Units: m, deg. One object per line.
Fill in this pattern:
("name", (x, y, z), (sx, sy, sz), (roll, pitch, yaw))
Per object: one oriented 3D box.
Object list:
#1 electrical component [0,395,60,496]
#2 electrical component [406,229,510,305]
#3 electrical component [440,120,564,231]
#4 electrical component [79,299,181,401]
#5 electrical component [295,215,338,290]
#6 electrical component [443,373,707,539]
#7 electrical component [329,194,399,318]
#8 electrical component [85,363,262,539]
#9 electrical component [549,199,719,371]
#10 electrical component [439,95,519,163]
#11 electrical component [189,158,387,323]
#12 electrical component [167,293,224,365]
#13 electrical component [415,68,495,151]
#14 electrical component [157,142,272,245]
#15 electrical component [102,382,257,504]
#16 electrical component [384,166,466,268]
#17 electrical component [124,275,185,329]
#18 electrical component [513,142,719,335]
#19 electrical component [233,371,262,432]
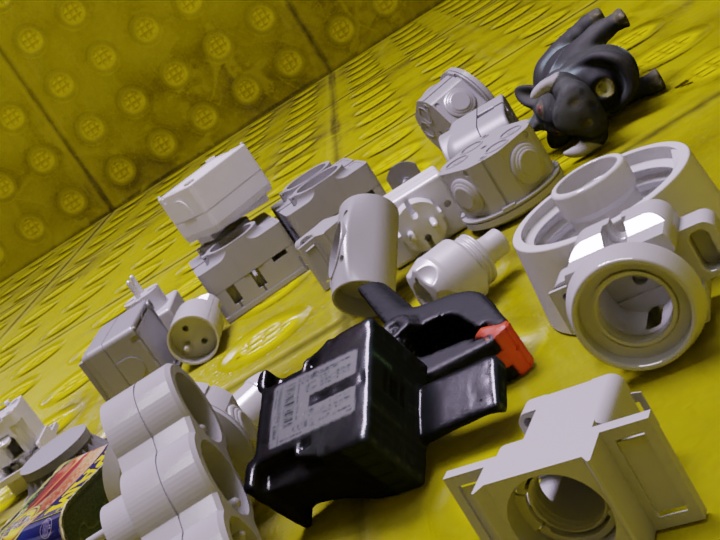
("electrical component", (-0.278, 0.140, 0.878), (0.042, 0.063, 0.081), (-32, 14, 1))
("electrical component", (0.063, -0.001, 0.651), (0.062, 0.043, 0.043), (-37, 14, -17))
("electrical component", (0.102, -0.068, 0.775), (0.080, 0.051, 0.080), (-31, 14, 9))
("electrical component", (-0.195, 0.073, 0.926), (0.061, 0.061, 0.096), (-31, 14, 7))
("electrical component", (-0.018, -0.022, 0.903), (0.081, 0.042, 0.064), (-40, 12, -28))
("electrical component", (0.077, 0.071, 0.381), (0.081, 0.042, 0.063), (-23, 15, 32))
("electrical component", (0.000, 0.000, 0.760), (0.079, 0.044, 0.077), (111, 167, -52))
("electrical component", (-0.092, 0.113, 0.486), (0.074, 0.052, 0.138), (-32, 48, 3))
("electrical component", (0.121, 0.008, 0.467), (0.078, 0.058, 0.057), (-26, 13, 27))
("electrical component", (0.103, -0.098, 0.868), (0.059, 0.053, 0.095), (-29, 15, 16))
("electrical component", (-0.070, -0.036, 1.023), (0.186, 0.060, 0.105), (-35, 14, -7))
("electrical component", (-0.140, 0.048, 0.930), (0.043, 0.043, 0.081), (-32, 14, 6))
("electrical component", (0.092, -0.141, 0.987), (0.051, 0.080, 0.080), (-42, 16, -12))
("electrical component", (-0.132, -0.074, 1.026), (0.062, 0.061, 0.096), (-16, 22, 50))
("electrical component", (-0.092, 0.102, 0.572), (0.080, 0.080, 0.051), (-31, 9, 7))
("electrical component", (0.044, -0.036, 0.803), (0.066, 0.047, 0.076), (-32, 14, 5))
("electrical component", (-0.196, 0.039, 1.012), (0.047, 0.076, 0.065), (-31, 14, 5))
("electrical component", (0.129, -0.023, 0.545), (0.108, 0.060, 0.108), (-31, 14, 9))
("electrical component", (-0.070, 0.092, 0.648), (0.061, 0.035, 0.035), (-43, 17, -25))
